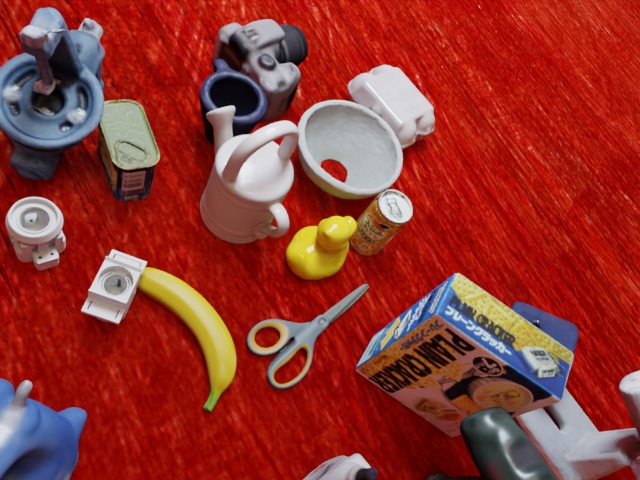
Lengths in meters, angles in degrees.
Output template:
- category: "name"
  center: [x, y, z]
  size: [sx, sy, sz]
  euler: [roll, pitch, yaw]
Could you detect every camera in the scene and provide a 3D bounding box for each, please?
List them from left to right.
- category: "camera"
  center: [-0.072, -0.282, 0.885]
  size: [0.137, 0.100, 0.143]
  euler: [-33, 79, -33]

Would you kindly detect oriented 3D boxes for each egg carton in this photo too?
- category: "egg carton"
  center: [0.117, -0.220, 0.949]
  size: [0.107, 0.069, 0.150]
  euler: [-33, 79, -33]

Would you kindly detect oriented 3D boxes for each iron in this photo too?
- category: "iron"
  center: [-0.298, 0.240, 0.474]
  size: [0.119, 0.141, 0.258]
  euler: [24, 56, -9]

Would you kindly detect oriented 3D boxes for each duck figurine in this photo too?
- category: "duck figurine"
  center: [0.007, 0.003, 0.769]
  size: [0.105, 0.086, 0.077]
  euler: [-32, 78, -33]

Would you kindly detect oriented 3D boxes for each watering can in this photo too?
- category: "watering can"
  center: [-0.089, -0.087, 0.712]
  size: [0.173, 0.194, 0.101]
  euler: [39, 55, 1]

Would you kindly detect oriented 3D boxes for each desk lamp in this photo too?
- category: "desk lamp"
  center: [0.384, 0.254, 0.712]
  size: [0.118, 0.213, 0.203]
  euler: [-28, 76, -32]

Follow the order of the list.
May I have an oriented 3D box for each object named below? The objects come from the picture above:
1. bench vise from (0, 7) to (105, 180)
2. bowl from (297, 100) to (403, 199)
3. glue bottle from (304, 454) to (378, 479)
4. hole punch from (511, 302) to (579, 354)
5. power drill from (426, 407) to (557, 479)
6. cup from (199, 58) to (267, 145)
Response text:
- category: "bench vise"
  center: [-0.314, -0.203, 0.665]
  size: [0.122, 0.219, 0.207]
  euler: [3, 62, -21]
- category: "bowl"
  center: [0.035, -0.123, 0.858]
  size: [0.168, 0.074, 0.167]
  euler: [10, 59, -18]
- category: "glue bottle"
  center: [0.020, 0.250, 0.585]
  size: [0.037, 0.173, 0.078]
  euler: [47, 56, 7]
- category: "hole punch"
  center: [0.293, 0.146, 0.808]
  size: [0.101, 0.091, 0.109]
  euler: [39, 55, 1]
- category: "power drill"
  center: [0.195, 0.303, 0.608]
  size: [0.076, 0.208, 0.229]
  euler: [-11, 67, -27]
- category: "cup"
  center: [-0.134, -0.185, 0.808]
  size: [0.092, 0.095, 0.117]
  euler: [-13, 68, -28]
